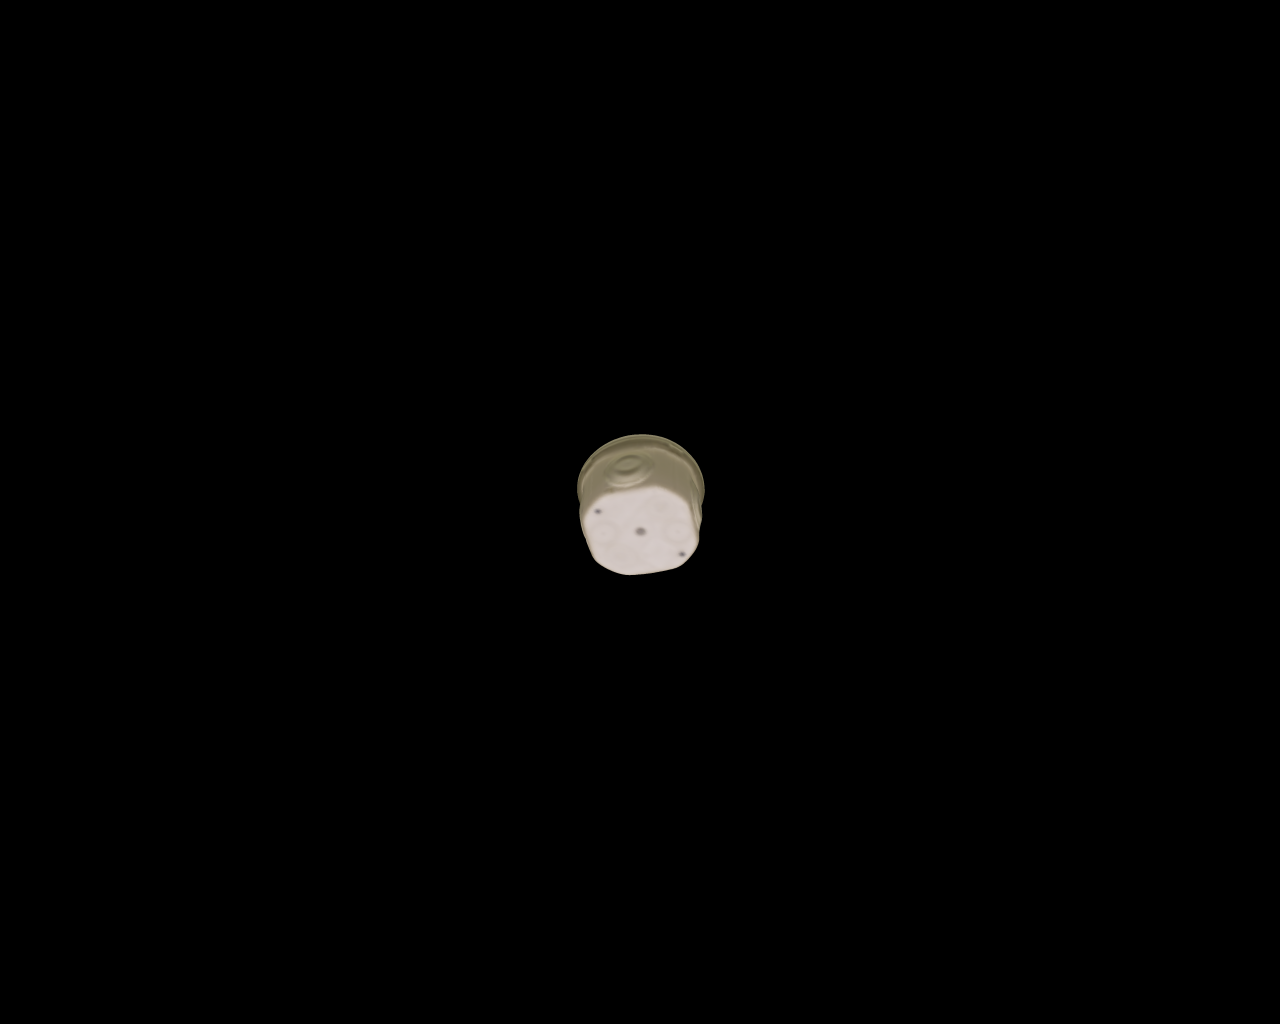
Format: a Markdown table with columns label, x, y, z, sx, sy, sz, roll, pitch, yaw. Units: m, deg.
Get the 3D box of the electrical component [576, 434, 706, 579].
| label | x | y | z | sx | sy | sz | roll | pitch | yaw |
| --- | --- | --- | --- | --- | --- | --- | --- | --- | --- |
| electrical component | 0.001 | -0.003 | 0.650 | 0.080 | 0.080 | 0.051 | 0 | 37 | 0 |
